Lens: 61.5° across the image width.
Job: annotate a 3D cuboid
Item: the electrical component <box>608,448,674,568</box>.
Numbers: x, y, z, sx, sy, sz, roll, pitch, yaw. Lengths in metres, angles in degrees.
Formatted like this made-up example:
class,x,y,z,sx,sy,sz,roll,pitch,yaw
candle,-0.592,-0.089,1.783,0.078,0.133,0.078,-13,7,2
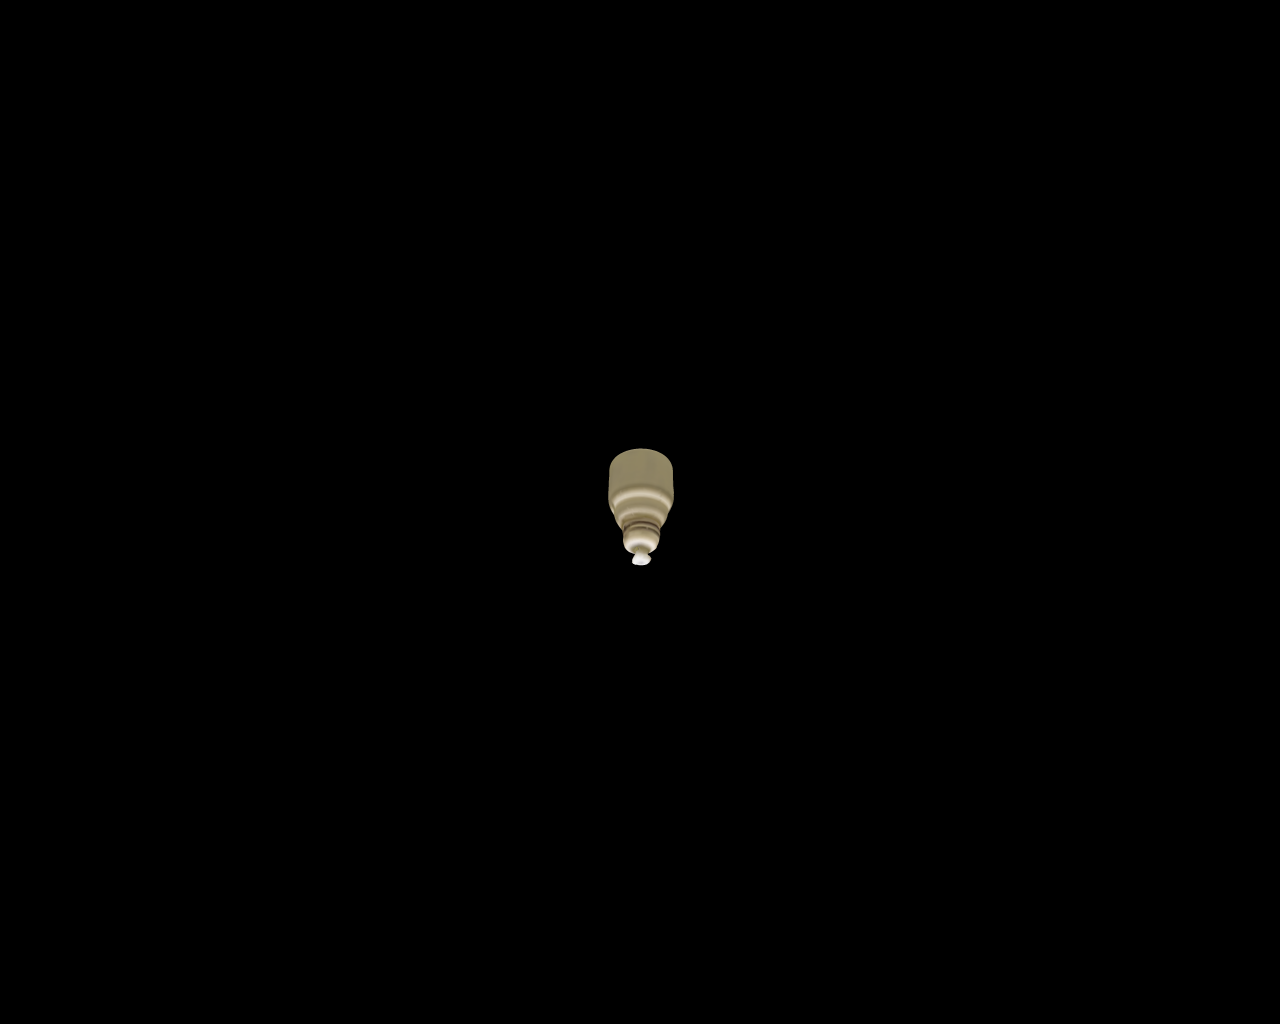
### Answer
class,x,y,z,sx,sy,sz,roll,pitch,yaw
electrical component,0.001,-0.003,0.650,0.040,0.078,0.040,0,-34,0
